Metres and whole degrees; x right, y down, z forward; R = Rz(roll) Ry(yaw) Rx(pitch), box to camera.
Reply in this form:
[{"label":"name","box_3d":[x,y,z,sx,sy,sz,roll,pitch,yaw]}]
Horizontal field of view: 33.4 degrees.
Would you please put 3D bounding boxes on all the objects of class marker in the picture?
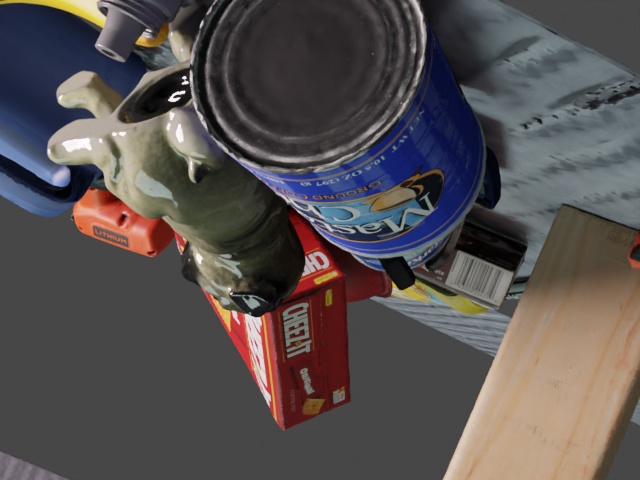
[{"label":"marker","box_3d":[0.198,0.050,1.070,0.020,0.020,0.121,25,174,-5]}]

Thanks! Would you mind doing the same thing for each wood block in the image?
[{"label":"wood block","box_3d":[0.165,0.094,0.712,0.090,0.206,0.090,22,174,21]}]

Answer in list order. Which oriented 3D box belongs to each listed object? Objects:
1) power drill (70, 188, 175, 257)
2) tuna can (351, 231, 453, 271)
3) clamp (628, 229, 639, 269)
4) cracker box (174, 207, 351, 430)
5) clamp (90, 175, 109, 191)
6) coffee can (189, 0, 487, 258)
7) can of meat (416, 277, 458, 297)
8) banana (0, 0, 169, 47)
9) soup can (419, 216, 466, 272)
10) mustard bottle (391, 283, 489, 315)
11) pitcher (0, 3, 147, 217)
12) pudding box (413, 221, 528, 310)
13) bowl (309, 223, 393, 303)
[{"label":"power drill","box_3d":[-0.188,-0.064,0.984,0.185,0.057,0.187,21,148,23]},{"label":"tuna can","box_3d":[0.048,-0.023,0.726,0.086,0.086,0.033,21,172,26]},{"label":"clamp","box_3d":[0.242,0.015,0.537,0.210,0.036,0.164,17,170,46]},{"label":"cracker box","box_3d":[-0.055,0.022,0.863,0.214,0.072,0.164,55,160,38]},{"label":"clamp","box_3d":[-0.186,-0.098,0.869,0.172,0.120,0.039,15,179,28]},{"label":"coffee can","box_3d":[0.015,-0.057,0.494,0.103,0.103,0.140,22,173,22]},{"label":"can of meat","box_3d":[0.080,0.004,0.969,0.102,0.057,0.084,28,176,-24]},{"label":"banana","box_3d":[-0.169,-0.143,0.620,0.198,0.069,0.037,3,173,23]},{"label":"soup can","box_3d":[0.048,-0.025,0.785,0.102,0.068,0.068,22,173,26]},{"label":"mustard bottle","box_3d":[0.123,0.039,1.075,0.096,0.058,0.192,27,174,-24]},{"label":"pitcher","box_3d":[-0.247,-0.128,0.736,0.242,0.145,0.149,34,172,-41]},{"label":"pudding box","box_3d":[0.104,0.008,0.857,0.113,0.039,0.090,25,-160,10]},{"label":"bowl","box_3d":[-0.006,0.001,0.952,0.162,0.055,0.162,50,167,16]}]
